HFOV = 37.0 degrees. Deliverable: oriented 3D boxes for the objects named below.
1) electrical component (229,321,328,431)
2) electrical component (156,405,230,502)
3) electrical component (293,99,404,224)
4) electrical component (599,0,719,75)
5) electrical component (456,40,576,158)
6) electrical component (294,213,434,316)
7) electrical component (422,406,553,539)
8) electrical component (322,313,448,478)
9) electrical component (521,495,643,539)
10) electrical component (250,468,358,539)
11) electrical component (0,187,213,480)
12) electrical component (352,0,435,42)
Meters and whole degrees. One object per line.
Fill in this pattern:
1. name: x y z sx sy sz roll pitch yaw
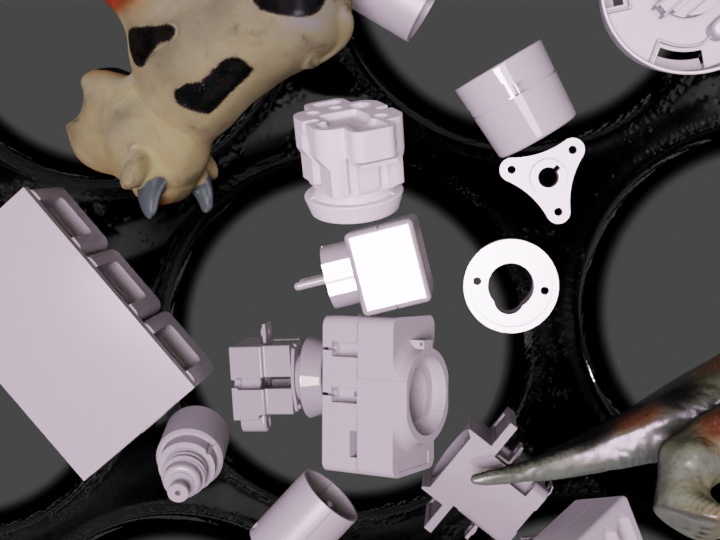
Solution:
1. electrical component: -0.045 0.064 0.645 0.055 0.048 0.066 -2 96 13
2. electrical component: -0.102 0.112 0.642 0.040 0.078 0.040 0 110 1
3. electrical component: -0.005 -0.062 0.617 0.058 0.078 0.057 -14 115 -20
4. electrical component: 0.181 -0.156 0.591 0.099 0.064 0.099 1 96 5
5. electrical component: 0.090 -0.096 0.612 0.055 0.055 0.047 -30 96 8
6. electrical component: 0.000 0.000 0.623 0.077 0.065 0.047 -14 94 7
7. electrical component: 0.076 0.126 0.642 0.064 0.042 0.081 38 99 -1
8. electrical component: 0.015 0.071 0.624 0.056 0.050 0.089 0 90 32
9. electrical component: 0.114 0.174 0.631 0.076 0.083 0.047 -18 95 44
10. electrical component: -0.044 0.165 0.656 0.043 0.043 0.081 42 98 0
11. electrical component: -0.172 0.034 0.645 0.089 0.061 0.150 -40 91 8
12. electrical component: 0.003 -0.170 0.617 0.081 0.043 0.043 31 98 2
